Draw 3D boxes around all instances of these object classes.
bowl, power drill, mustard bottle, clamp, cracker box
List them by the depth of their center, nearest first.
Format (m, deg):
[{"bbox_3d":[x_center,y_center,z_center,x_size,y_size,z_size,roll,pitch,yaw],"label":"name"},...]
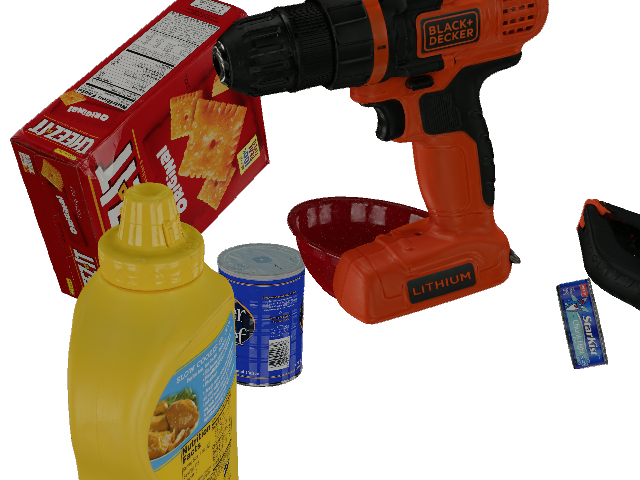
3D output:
[{"bbox_3d":[-0.067,0.067,0.445,0.058,0.192,0.096,12,28,19],"label":"mustard bottle"},{"bbox_3d":[0.039,-0.050,0.581,0.184,0.188,0.057,-15,31,-16],"label":"power drill"},{"bbox_3d":[0.243,0.030,0.714,0.120,0.039,0.171,-5,44,-26],"label":"clamp"},{"bbox_3d":[-0.130,-0.070,0.847,0.072,0.164,0.213,21,50,24],"label":"cracker box"},{"bbox_3d":[0.048,0.016,0.902,0.162,0.055,0.162,8,21,-3],"label":"bowl"}]

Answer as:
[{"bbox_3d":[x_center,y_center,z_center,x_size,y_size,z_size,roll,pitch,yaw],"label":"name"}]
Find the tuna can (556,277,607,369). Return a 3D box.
[{"bbox_3d":[0.254,0.081,1.036,0.034,0.086,0.086,-12,-3,13],"label":"tuna can"}]

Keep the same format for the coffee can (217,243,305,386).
[{"bbox_3d":[-0.070,0.086,1.251,0.103,0.140,0.103,2,20,-1],"label":"coffee can"}]
